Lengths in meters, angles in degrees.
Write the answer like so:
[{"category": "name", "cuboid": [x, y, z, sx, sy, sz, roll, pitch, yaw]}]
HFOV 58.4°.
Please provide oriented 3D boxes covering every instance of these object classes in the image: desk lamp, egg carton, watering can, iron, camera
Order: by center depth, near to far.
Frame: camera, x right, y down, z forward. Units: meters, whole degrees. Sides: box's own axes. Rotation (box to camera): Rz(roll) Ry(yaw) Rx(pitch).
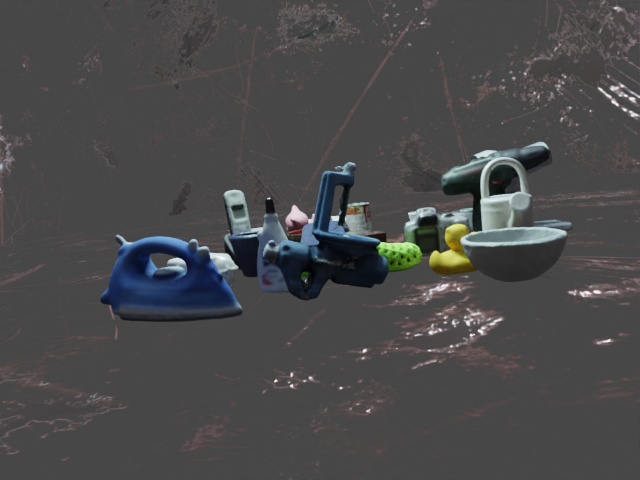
[{"category": "iron", "cuboid": [-0.246, 0.056, 0.958, 0.257, 0.141, 0.119, -3, 9, 26]}, {"category": "watering can", "cuboid": [0.373, -0.066, 1.130, 0.101, 0.194, 0.172, -9, 8, -19]}, {"category": "egg carton", "cuboid": [-0.239, 0.067, 1.144, 0.107, 0.069, 0.149, -14, 11, -42]}, {"category": "camera", "cuboid": [0.257, -0.026, 1.282, 0.143, 0.101, 0.137, -6, 8, 7]}, {"category": "desk lamp", "cuboid": [0.469, -0.117, 1.348, 0.203, 0.213, 0.118, -7, 8, -1]}]

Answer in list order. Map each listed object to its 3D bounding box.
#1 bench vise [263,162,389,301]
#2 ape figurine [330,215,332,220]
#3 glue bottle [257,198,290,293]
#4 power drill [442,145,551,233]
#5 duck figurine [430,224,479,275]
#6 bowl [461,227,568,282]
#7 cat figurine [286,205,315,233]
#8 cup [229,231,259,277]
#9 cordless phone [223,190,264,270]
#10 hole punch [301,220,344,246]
[{"category": "bench vise", "cuboid": [0.011, -0.015, 0.967, 0.208, 0.220, 0.121, -11, 9, -30]}, {"category": "ape figurine", "cuboid": [0.016, -0.029, 1.543, 0.076, 0.092, 0.078, -6, 8, 5]}, {"category": "glue bottle", "cuboid": [-0.084, 0.009, 1.046, 0.078, 0.173, 0.037, -2, 9, 28]}, {"category": "power drill", "cuboid": [0.384, -0.090, 1.245, 0.229, 0.208, 0.076, -3, 9, 24]}, {"category": "duck figurine", "cuboid": [0.248, 0.015, 1.047, 0.105, 0.086, 0.077, -9, 8, -19]}, {"category": "bowl", "cuboid": [0.318, 0.027, 0.942, 0.167, 0.075, 0.167, -7, 8, 1]}, {"category": "cat figurine", "cuboid": [-0.047, -0.039, 1.571, 0.067, 0.118, 0.128, 0, 10, 38]}, {"category": "cup", "cuboid": [-0.132, 0.030, 1.224, 0.117, 0.095, 0.092, -3, 9, 27]}, {"category": "cordless phone", "cuboid": [-0.157, -0.030, 1.352, 0.148, 0.185, 0.093, -14, 10, -41]}, {"category": "hole punch", "cuboid": [0.012, 0.005, 1.303, 0.108, 0.091, 0.101, -6, 8, 6]}]
